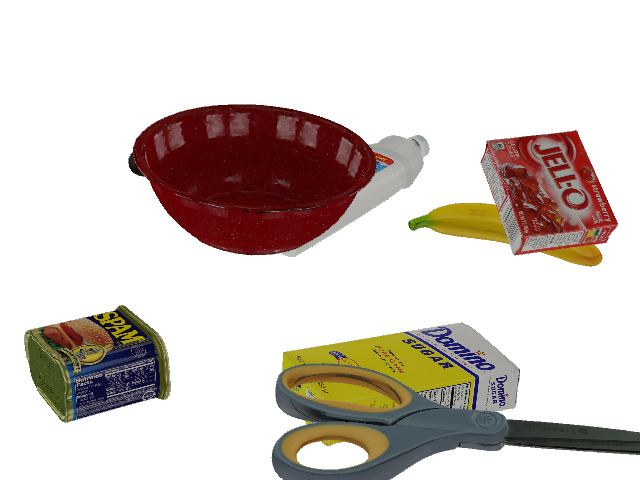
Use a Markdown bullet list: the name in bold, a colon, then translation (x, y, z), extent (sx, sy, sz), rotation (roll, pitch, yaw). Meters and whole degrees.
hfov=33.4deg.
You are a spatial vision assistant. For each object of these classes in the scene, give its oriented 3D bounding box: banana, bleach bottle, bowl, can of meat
- **banana**: translation (0.194, -0.008, 1.102), extent (0.198, 0.037, 0.069), rotation (10, 36, 20)
- **bleach bottle**: translation (0.030, -0.070, 1.290), extent (0.250, 0.068, 0.103), rotation (-30, 44, -31)
- **bowl**: translation (-0.045, -0.036, 0.720), extent (0.162, 0.055, 0.162), rotation (4, 29, -2)
- **can of meat**: translation (-0.179, 0.097, 0.848), extent (0.083, 0.057, 0.102), rotation (-12, 22, -30)

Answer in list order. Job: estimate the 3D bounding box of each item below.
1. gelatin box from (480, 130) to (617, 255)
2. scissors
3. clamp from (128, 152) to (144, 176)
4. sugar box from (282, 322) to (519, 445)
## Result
- **gelatin box**: translation (0.166, -0.037, 0.781), extent (0.073, 0.089, 0.030), rotation (-7, -32, -11)
- **scissors**: translation (0.065, 0.099, 0.500), extent (0.202, 0.016, 0.096), rotation (12, 32, 20)
- **clamp**: translation (-0.088, -0.069, 0.987), extent (0.172, 0.039, 0.120), rotation (13, 26, 29)
- **sugar box**: translation (0.066, 0.115, 0.885), extent (0.176, 0.048, 0.093), rotation (-10, 26, -22)
